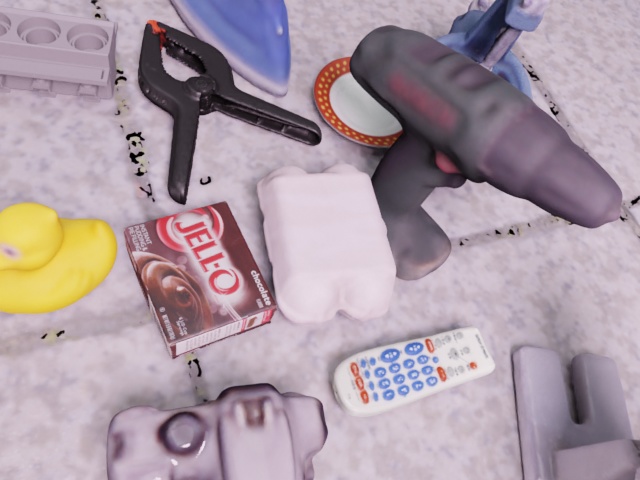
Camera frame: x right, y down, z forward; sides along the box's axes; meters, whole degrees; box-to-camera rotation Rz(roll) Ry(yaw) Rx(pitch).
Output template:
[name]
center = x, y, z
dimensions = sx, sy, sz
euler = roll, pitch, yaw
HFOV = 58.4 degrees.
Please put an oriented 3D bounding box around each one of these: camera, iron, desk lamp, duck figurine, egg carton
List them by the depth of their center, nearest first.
[camera]
center = -0.058, 0.170, 0.362
dimensions = 0.143, 0.100, 0.136
euler = -3, 61, -17
[desk lamp]
center = 0.230, 0.142, 0.389
dimensions = 0.118, 0.213, 0.203
euler = 9, 59, -9
[duck figurine]
center = -0.207, 0.004, 0.428
dimensions = 0.105, 0.086, 0.077
euler = -22, 68, -25
[egg carton]
center = 0.005, 0.002, 0.495
dimensions = 0.107, 0.069, 0.150
euler = -5, 62, -17
[iron]
center = -0.086, -0.290, 0.599
dimensions = 0.119, 0.141, 0.258
euler = -22, 68, -25

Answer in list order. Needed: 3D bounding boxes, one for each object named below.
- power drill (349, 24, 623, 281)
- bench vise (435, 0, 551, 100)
[power drill]
center = 0.102, -0.055, 0.472
dimensions = 0.076, 0.208, 0.229
euler = -32, 73, -28
[bench vise]
center = 0.148, -0.186, 0.554
dimensions = 0.122, 0.219, 0.207
euler = 2, 60, -13
